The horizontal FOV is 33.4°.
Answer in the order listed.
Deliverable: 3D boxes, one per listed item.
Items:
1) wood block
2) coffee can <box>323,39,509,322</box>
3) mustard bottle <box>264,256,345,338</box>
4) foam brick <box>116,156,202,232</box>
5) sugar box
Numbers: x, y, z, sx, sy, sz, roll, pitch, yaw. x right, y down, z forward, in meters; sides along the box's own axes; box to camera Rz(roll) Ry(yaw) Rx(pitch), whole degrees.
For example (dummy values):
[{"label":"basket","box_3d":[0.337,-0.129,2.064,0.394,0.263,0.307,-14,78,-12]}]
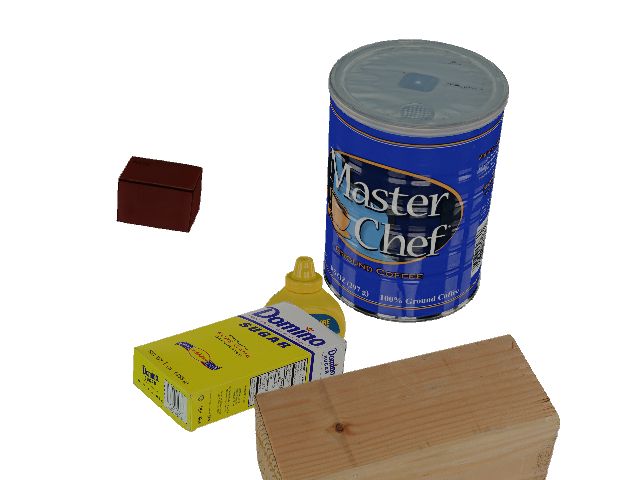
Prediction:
[{"label":"wood block","box_3d":[0.061,0.151,0.801,0.206,0.090,0.091,-11,44,-12]},{"label":"coffee can","box_3d":[0.054,-0.036,0.648,0.103,0.140,0.103,1,37,-1]},{"label":"mustard bottle","box_3d":[-0.020,0.110,1.194,0.096,0.192,0.058,-2,19,-11]},{"label":"foam brick","box_3d":[-0.163,-0.048,1.090,0.078,0.051,0.053,9,31,3]},{"label":"sugar box","box_3d":[-0.072,0.110,0.973,0.175,0.048,0.093,-18,35,-37]}]
